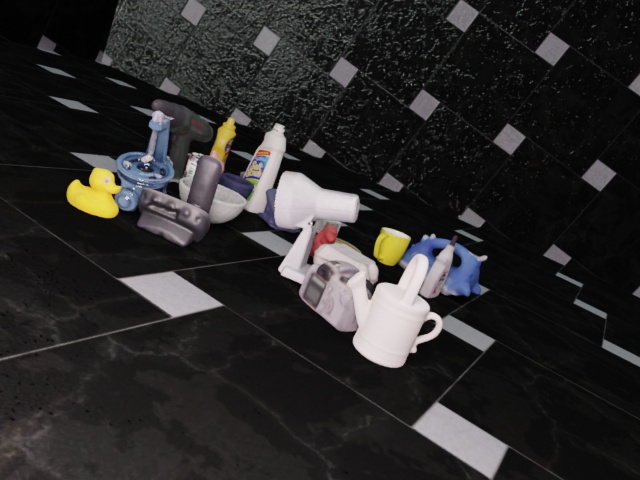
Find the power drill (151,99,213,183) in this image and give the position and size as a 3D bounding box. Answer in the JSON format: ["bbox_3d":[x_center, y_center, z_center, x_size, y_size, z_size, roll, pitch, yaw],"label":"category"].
[{"bbox_3d":[-0.389,-0.263,1.546,0.075,0.208,0.230,28,15,23],"label":"power drill"}]

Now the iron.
[{"bbox_3d":[0.342,0.057,1.615,0.257,0.141,0.119,31,17,32],"label":"iron"}]

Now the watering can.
[{"bbox_3d":[0.131,0.111,0.992,0.173,0.194,0.100,17,15,-21],"label":"watering can"}]

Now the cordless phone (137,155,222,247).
[{"bbox_3d":[-0.277,-0.095,1.149,0.147,0.185,0.094,21,14,-4],"label":"cordless phone"}]

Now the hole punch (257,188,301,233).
[{"bbox_3d":[-0.098,-0.080,1.557,0.109,0.091,0.100,11,18,-39],"label":"hole punch"}]

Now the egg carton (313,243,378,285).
[{"bbox_3d":[0.060,0.061,1.323,0.150,0.069,0.107,30,16,27],"label":"egg carton"}]

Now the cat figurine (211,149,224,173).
[{"bbox_3d":[-0.304,-0.198,1.625,0.067,0.118,0.128,21,14,-4],"label":"cat figurine"}]

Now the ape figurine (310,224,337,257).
[{"bbox_3d":[0.013,0.005,1.411,0.078,0.092,0.075,9,19,-43],"label":"ape figurine"}]

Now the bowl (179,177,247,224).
[{"bbox_3d":[-0.262,-0.085,1.360,0.167,0.075,0.167,21,14,-5],"label":"bowl"}]

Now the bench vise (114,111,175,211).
[{"bbox_3d":[-0.373,-0.182,1.253,0.122,0.220,0.207,18,15,-17],"label":"bench vise"}]

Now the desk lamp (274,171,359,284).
[{"bbox_3d":[-0.015,-0.020,1.212,0.203,0.213,0.118,24,14,7],"label":"desk lamp"}]

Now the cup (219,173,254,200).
[{"bbox_3d":[-0.240,-0.119,1.477,0.118,0.095,0.091,18,15,-16],"label":"cup"}]

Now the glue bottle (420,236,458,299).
[{"bbox_3d":[0.313,0.067,1.472,0.037,0.173,0.078,29,16,25],"label":"glue bottle"}]

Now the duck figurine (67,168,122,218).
[{"bbox_3d":[-0.440,-0.101,1.128,0.104,0.086,0.077,23,14,3],"label":"duck figurine"}]

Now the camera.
[{"bbox_3d":[0.056,0.100,1.111,0.137,0.101,0.142,9,20,-43],"label":"camera"}]
